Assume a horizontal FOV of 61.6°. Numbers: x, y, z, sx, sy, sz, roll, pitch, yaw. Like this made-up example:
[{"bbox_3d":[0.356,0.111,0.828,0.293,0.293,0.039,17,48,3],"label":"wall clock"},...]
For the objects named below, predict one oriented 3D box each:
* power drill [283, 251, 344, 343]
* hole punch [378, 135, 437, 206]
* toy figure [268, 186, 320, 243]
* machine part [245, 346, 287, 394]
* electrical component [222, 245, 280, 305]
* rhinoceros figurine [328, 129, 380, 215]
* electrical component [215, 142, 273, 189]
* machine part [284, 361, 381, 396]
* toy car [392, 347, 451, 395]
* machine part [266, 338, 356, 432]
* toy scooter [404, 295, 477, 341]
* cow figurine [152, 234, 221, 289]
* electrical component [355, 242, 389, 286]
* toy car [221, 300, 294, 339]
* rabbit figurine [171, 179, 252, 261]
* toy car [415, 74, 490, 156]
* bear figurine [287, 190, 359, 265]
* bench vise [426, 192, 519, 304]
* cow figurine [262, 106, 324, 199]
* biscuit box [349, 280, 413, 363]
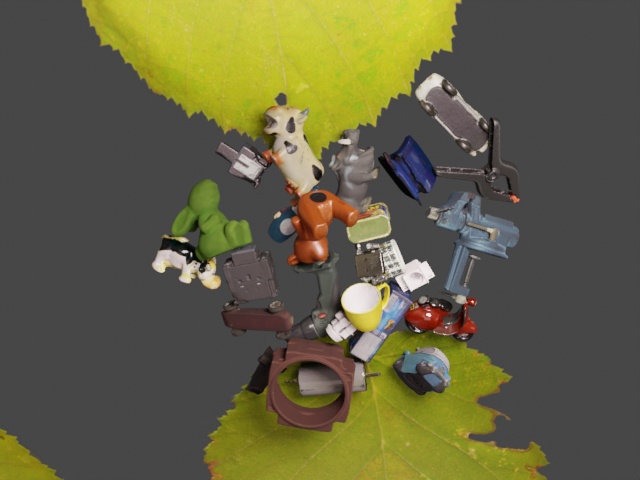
[{"bbox_3d":[-0.004,0.140,1.283,0.232,0.086,0.207,-15,106,7],"label":"power drill"},{"bbox_3d":[0.195,-0.154,1.147,0.092,0.116,0.142,-35,106,6],"label":"hole punch"},{"bbox_3d":[-0.054,-0.059,1.223,0.154,0.058,0.064,-47,140,16],"label":"toy figure"},{"bbox_3d":[-0.139,0.342,1.388,0.084,0.039,0.139,31,108,-14],"label":"machine part"},{"bbox_3d":[-0.166,0.080,1.279,0.115,0.058,0.134,-13,110,6],"label":"electrical component"},{"bbox_3d":[0.073,-0.147,1.179,0.112,0.073,0.190,9,113,11],"label":"rhinoceros figurine"},{"bbox_3d":[-0.172,-0.174,1.188,0.119,0.048,0.074,30,109,-8],"label":"electrical component"},{"bbox_3d":[0.032,0.351,1.362,0.243,0.079,0.079,-7,110,6],"label":"machine part"},{"bbox_3d":[0.261,0.310,1.318,0.109,0.103,0.161,47,151,-6],"label":"toy car"},{"bbox_3d":[-0.023,0.346,1.281,0.201,0.087,0.201,8,106,2],"label":"machine part"},{"bbox_3d":[0.296,0.172,1.269,0.184,0.075,0.135,15,134,-4],"label":"toy scooter"},{"bbox_3d":[-0.304,0.049,1.272,0.167,0.068,0.098,22,104,-7],"label":"cow figurine"},{"bbox_3d":[0.114,0.050,1.183,0.078,0.045,0.102,-4,84,14],"label":"electrical component"},{"bbox_3d":[-0.152,0.189,1.304,0.202,0.053,0.089,-3,115,32],"label":"toy car"},{"bbox_3d":[-0.251,-0.048,1.223,0.159,0.121,0.170,-20,91,17],"label":"rabbit figurine"},{"bbox_3d":[0.285,-0.260,1.129,0.201,0.056,0.073,41,112,-15],"label":"toy car"},{"bbox_3d":[-0.004,-0.006,1.168,0.120,0.132,0.195,-19,136,-29],"label":"bear figurine"},{"bbox_3d":[0.323,0.020,1.189,0.223,0.129,0.240,15,93,-23],"label":"bench vise"},{"bbox_3d":[-0.056,-0.198,1.146,0.127,0.086,0.194,-42,119,-17],"label":"cow figurine"},{"bbox_3d":[0.146,0.198,1.306,0.059,0.063,0.202,30,109,-8],"label":"biscuit box"}]
